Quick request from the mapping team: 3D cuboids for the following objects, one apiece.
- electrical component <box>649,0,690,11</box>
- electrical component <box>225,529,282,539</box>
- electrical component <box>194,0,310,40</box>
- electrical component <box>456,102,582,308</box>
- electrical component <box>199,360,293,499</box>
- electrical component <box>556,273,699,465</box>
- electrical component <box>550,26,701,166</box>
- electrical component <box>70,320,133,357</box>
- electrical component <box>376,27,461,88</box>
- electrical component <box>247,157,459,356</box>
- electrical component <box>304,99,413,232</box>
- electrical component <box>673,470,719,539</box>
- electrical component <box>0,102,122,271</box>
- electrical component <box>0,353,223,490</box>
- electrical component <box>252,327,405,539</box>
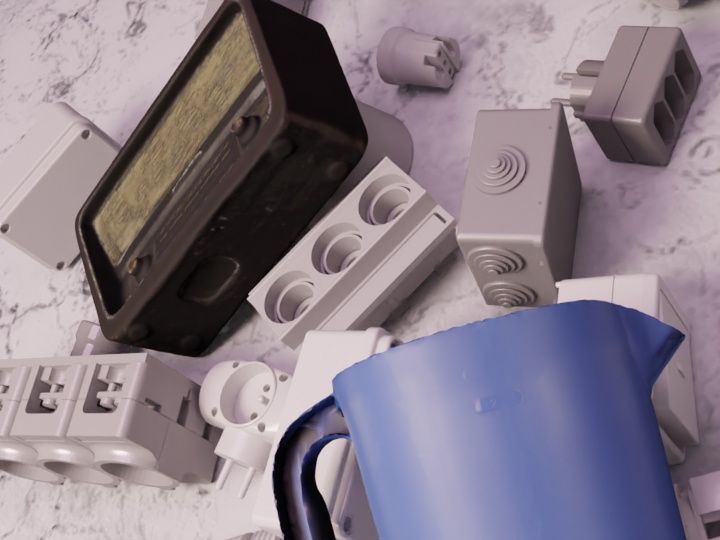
[{"bbox_3d":[0.178,-0.206,0.650,0.064,0.099,0.099,-47,47,9],"label":"electrical component"},{"bbox_3d":[-0.066,0.173,0.613,0.081,0.043,0.043,-22,53,22],"label":"electrical component"},{"bbox_3d":[-0.083,-0.201,0.842,0.061,0.062,0.096,-6,60,29],"label":"electrical component"},{"bbox_3d":[0.090,-0.033,0.600,0.048,0.099,0.099,2,64,20],"label":"electrical component"},{"bbox_3d":[-0.064,0.100,0.657,0.077,0.044,0.079,11,70,38],"label":"electrical component"},{"bbox_3d":[0.136,0.045,0.545,0.061,0.062,0.096,-6,60,31],"label":"electrical component"},{"bbox_3d":[0.150,-0.105,0.637,0.077,0.047,0.065,13,70,38],"label":"electrical component"},{"bbox_3d":[-0.188,0.064,0.766,0.040,0.040,0.046,12,75,38],"label":"electrical component"},{"bbox_3d":[0.041,-0.145,0.741,0.046,0.040,0.040,15,72,33],"label":"electrical component"},{"bbox_3d":[0.000,0.000,0.662,0.121,0.063,0.078,-46,48,2],"label":"electrical component"},{"bbox_3d":[-0.021,-0.074,0.738,0.099,0.064,0.099,-20,59,38],"label":"electrical component"},{"bbox_3d":[0.168,0.119,0.481,0.057,0.058,0.078,-21,53,19],"label":"electrical component"},{"bbox_3d":[-0.237,-0.065,0.852,0.113,0.078,0.057,-50,45,-2],"label":"electrical component"},{"bbox_3d":[-0.174,0.102,0.698,0.150,0.089,0.061,-5,60,32],"label":"electrical component"},{"bbox_3d":[0.008,0.100,0.566,0.056,0.109,0.108,-1,62,36],"label":"electrical component"}]
